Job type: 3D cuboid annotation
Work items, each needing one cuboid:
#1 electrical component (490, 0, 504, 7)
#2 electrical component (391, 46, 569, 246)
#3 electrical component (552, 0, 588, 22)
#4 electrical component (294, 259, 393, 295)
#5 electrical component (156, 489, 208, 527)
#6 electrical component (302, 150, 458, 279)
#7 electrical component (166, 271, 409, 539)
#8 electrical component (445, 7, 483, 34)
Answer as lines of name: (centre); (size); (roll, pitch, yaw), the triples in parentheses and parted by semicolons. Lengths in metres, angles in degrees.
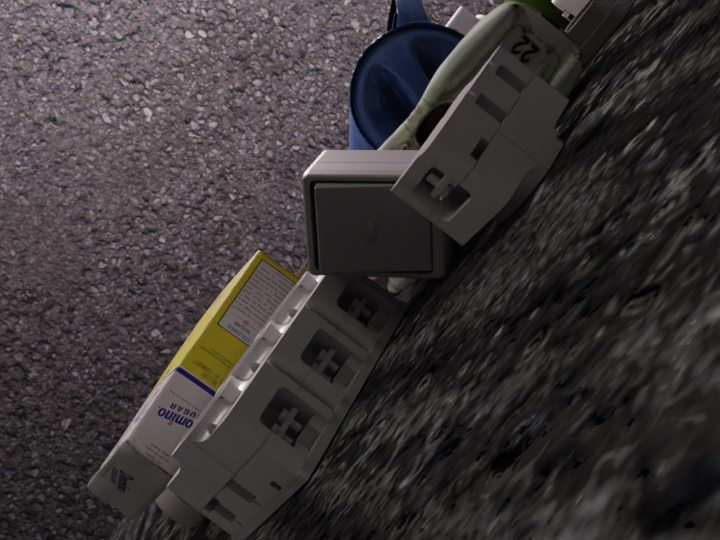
electrical component: (0.170, -0.266, 0.979); (0.061, 0.096, 0.061); (-70, -12, -78)
electrical component: (0.067, -0.062, 0.560); (0.089, 0.056, 0.050); (-55, 5, -36)
electrical component: (0.168, -0.203, 0.746); (0.063, 0.042, 0.081); (-54, 2, 35)
electrical component: (-0.015, 0.012, 0.805); (0.121, 0.063, 0.078); (-50, 4, 34)
electrical component: (-0.119, 0.148, 0.884); (0.073, 0.052, 0.138); (-52, 4, 12)
electrical component: (0.019, -0.031, 0.610); (0.061, 0.096, 0.061); (-61, -30, -66)
electrical component: (-0.043, 0.069, 0.628); (0.089, 0.062, 0.150); (-49, 5, 43)
electrical component: (0.121, -0.216, 1.078); (0.055, 0.089, 0.050); (-54, 4, -8)
